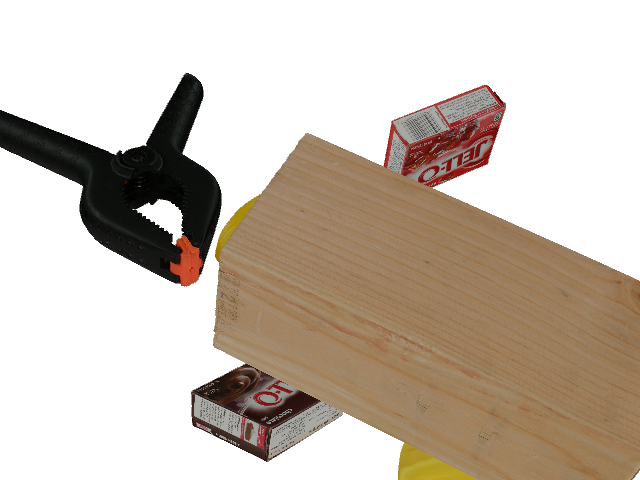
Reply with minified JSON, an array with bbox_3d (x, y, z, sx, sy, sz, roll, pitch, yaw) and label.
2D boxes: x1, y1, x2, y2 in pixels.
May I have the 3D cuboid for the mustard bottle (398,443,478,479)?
[{"bbox_3d":[0.112,0.125,0.760,0.096,0.058,0.191,0,22,11],"label":"mustard bottle"}]

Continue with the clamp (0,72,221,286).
[{"bbox_3d":[-0.120,-0.050,0.740,0.164,0.036,0.210,-21,48,-26],"label":"clamp"}]

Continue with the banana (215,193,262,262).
[{"bbox_3d":[-0.032,-0.023,1.059,0.198,0.069,0.037,-13,21,26],"label":"banana"}]

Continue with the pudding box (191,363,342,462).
[{"bbox_3d":[-0.045,0.144,0.944,0.090,0.039,0.113,17,26,32],"label":"pudding box"}]

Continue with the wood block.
[{"bbox_3d":[0.060,0.043,0.523,0.206,0.090,0.090,25,-36,11],"label":"wood block"}]

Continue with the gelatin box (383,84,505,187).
[{"bbox_3d":[0.094,-0.074,0.824,0.089,0.030,0.073,-22,-28,-18],"label":"gelatin box"}]
